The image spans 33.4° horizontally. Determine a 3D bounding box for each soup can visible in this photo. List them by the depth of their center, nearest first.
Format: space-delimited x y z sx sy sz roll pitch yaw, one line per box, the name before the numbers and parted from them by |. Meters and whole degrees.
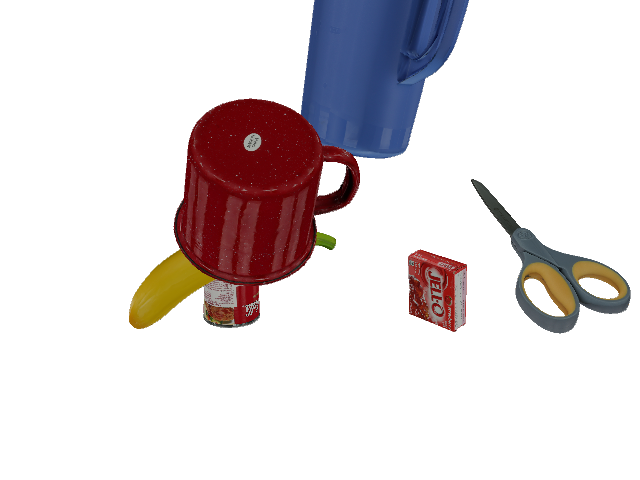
soup can | -0.107 0.043 1.265 0.068 0.102 0.068 0 20 0

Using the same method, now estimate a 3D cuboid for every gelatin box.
gelatin box | 0.148 0.063 1.355 0.073 0.089 0.030 21 36 38

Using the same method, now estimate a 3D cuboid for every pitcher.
pitcher | 0.058 -0.202 0.996 0.145 0.243 0.149 11 17 2

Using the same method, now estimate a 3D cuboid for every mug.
mug | -0.031 -0.034 0.663 0.117 0.093 0.081 -5 -37 -14

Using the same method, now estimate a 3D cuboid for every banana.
banana | -0.088 0.024 0.891 0.198 0.037 0.069 -21 -48 15

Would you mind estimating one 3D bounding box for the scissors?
scissors | 0.186 0.005 0.866 0.096 0.016 0.202 0 36 -3
